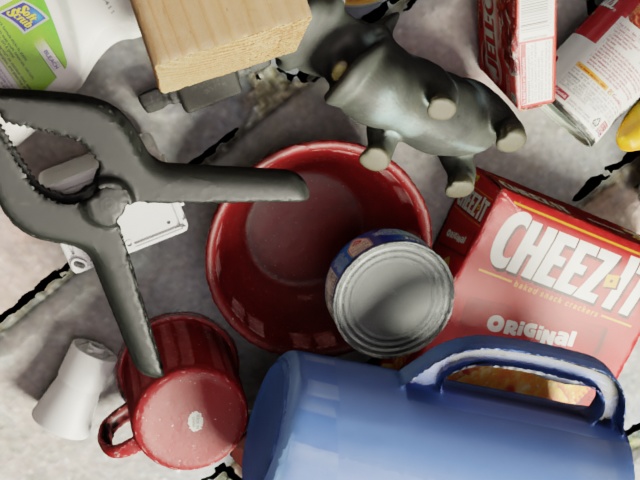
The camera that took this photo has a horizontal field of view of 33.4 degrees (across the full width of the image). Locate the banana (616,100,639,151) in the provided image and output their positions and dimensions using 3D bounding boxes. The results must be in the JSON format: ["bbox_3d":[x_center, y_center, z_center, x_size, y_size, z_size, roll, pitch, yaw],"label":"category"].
[{"bbox_3d":[0.302,-0.100,0.789,0.197,0.069,0.037,-5,131,-11],"label":"banana"}]

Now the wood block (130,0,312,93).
[{"bbox_3d":[-0.083,-0.200,0.605,0.090,0.091,0.206,-19,91,-6],"label":"wood block"}]

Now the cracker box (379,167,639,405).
[{"bbox_3d":[0.148,0.075,0.813,0.164,0.072,0.214,20,103,-19],"label":"cracker box"}]

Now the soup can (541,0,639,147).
[{"bbox_3d":[0.204,-0.124,0.755,0.068,0.068,0.102,41,97,-23],"label":"soup can"}]

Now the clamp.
[{"bbox_3d":[-0.120,-0.031,0.658,0.164,0.036,0.210,-45,112,3],"label":"clamp"}]

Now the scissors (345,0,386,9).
[{"bbox_3d":[0.082,-0.218,0.719,0.201,0.016,0.096,-23,111,-8],"label":"scissors"}]

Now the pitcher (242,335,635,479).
[{"bbox_3d":[0.080,0.143,0.716,0.242,0.145,0.149,16,67,-13],"label":"pitcher"}]

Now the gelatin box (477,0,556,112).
[{"bbox_3d":[0.131,-0.142,0.719,0.030,0.073,0.089,-13,125,-8],"label":"gelatin box"}]

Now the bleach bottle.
[{"bbox_3d":[-0.198,-0.104,0.668,0.251,0.068,0.102,-34,114,-3],"label":"bleach bottle"}]

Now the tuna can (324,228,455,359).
[{"bbox_3d":[0.047,0.036,0.732,0.086,0.034,0.086,-4,110,-12],"label":"tuna can"}]

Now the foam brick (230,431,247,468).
[{"bbox_3d":[-0.021,0.145,0.786,0.053,0.051,0.078,42,70,7],"label":"foam brick"}]

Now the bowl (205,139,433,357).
[{"bbox_3d":[-0.005,0.001,0.757,0.162,0.055,0.162,-4,111,-12],"label":"bowl"}]

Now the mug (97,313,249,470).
[{"bbox_3d":[-0.107,0.116,0.760,0.117,0.081,0.093,-30,114,-2],"label":"mug"}]
